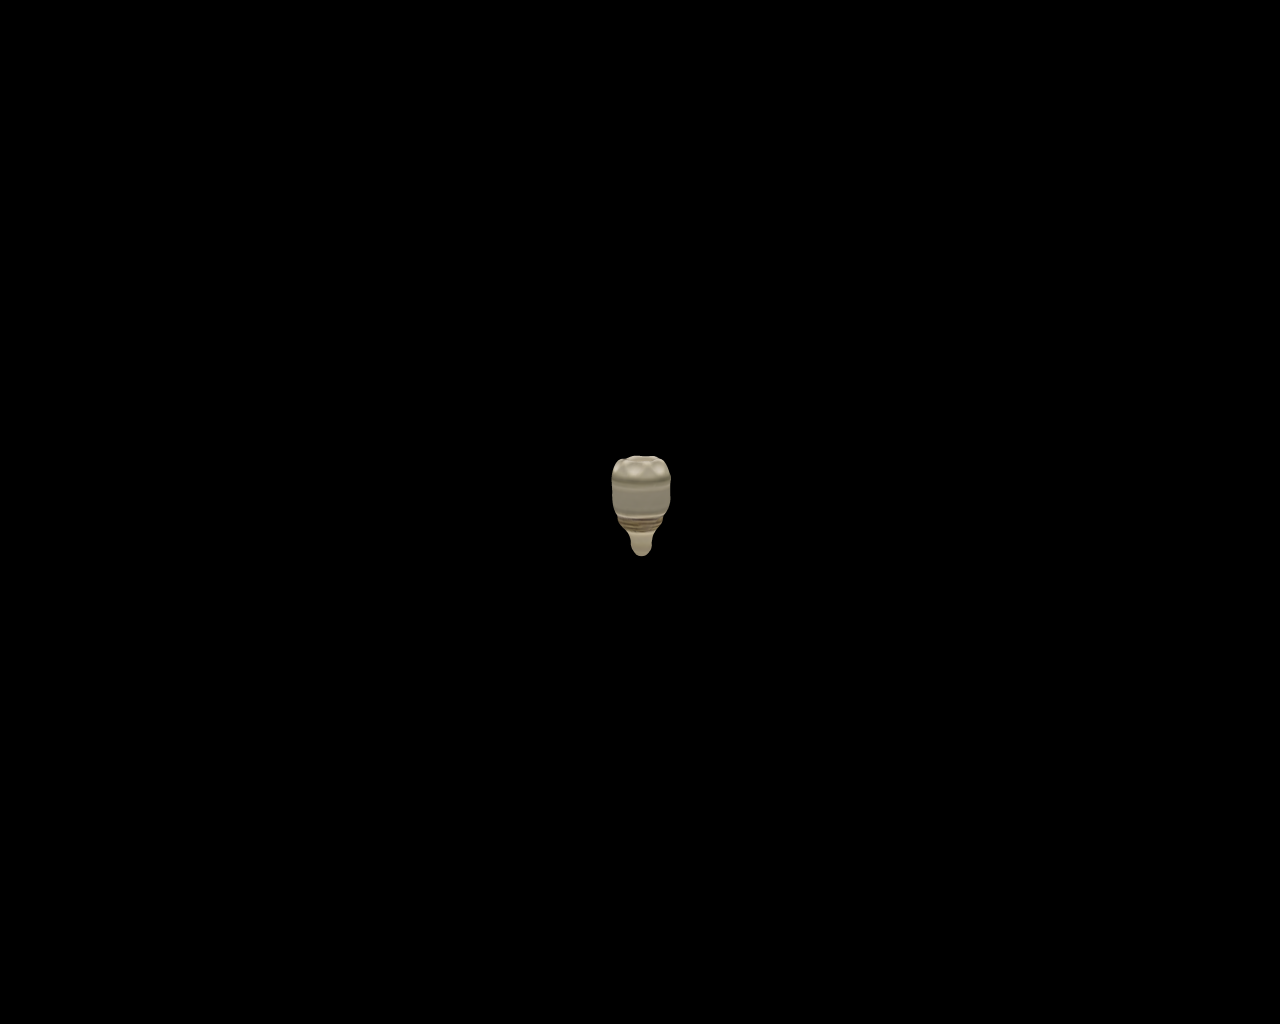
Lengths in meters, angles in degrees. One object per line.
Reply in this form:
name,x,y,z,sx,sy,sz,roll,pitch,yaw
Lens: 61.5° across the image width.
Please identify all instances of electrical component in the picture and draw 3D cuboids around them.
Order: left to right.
electrical component,0.001,-0.003,0.650,0.035,0.061,0.035,0,13,0
